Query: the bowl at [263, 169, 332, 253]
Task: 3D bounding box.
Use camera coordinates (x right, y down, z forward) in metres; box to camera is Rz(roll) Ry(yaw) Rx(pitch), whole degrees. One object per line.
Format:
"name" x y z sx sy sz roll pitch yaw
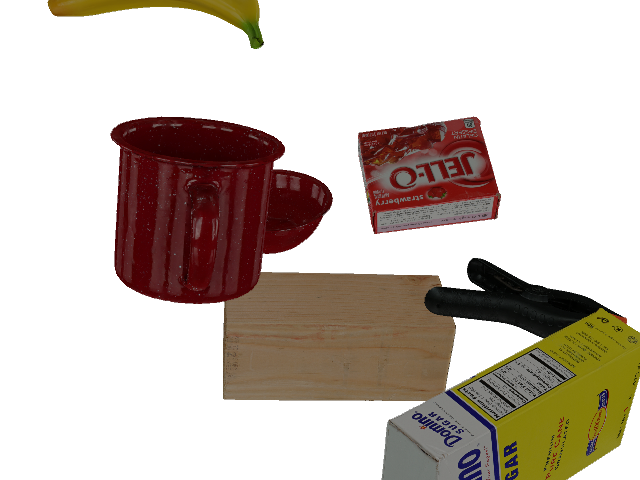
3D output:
"bowl" -0.066 -0.030 1.332 0.162 0.055 0.162 0 31 0

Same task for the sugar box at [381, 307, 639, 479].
"sugar box" 0.114 0.114 0.624 0.175 0.093 0.048 -24 42 -33

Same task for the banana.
"banana" -0.132 -0.207 0.902 0.198 0.069 0.037 10 -41 16

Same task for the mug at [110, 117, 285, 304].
"mug" -0.067 -0.013 0.572 0.093 0.081 0.117 2 20 -15

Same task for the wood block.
"wood block" 0.012 0.090 1.004 0.206 0.090 0.091 1 30 -6

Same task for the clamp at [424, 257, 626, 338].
"clamp" 0.188 0.056 0.960 0.172 0.039 0.120 15 27 16

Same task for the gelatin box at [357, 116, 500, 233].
"gelatin box" 0.075 -0.046 0.744 0.089 0.073 0.030 -8 -36 -1
